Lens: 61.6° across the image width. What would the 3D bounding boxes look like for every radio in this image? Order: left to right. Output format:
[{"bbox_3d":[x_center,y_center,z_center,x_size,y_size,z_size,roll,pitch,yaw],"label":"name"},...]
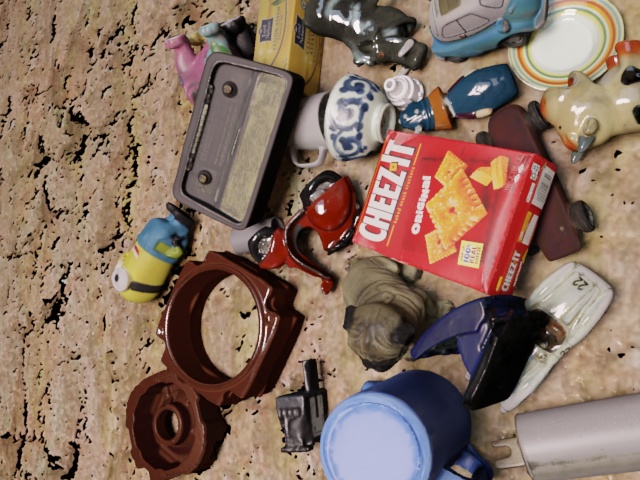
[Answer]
[{"bbox_3d":[-0.119,-0.142,0.768,0.131,0.073,0.229,23,105,10],"label":"radio"}]

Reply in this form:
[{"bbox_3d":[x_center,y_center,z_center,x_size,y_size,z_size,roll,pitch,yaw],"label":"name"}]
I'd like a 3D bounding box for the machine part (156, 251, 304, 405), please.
[{"bbox_3d":[-0.142,0.131,0.822,0.201,0.087,0.201,27,97,28],"label":"machine part"}]

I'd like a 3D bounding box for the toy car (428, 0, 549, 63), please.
[{"bbox_3d":[0.197,-0.299,0.685,0.162,0.103,0.109,-6,80,44],"label":"toy car"}]

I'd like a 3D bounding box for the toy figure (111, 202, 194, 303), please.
[{"bbox_3d":[-0.279,0.027,0.912,0.089,0.082,0.180,38,93,-15],"label":"toy figure"}]

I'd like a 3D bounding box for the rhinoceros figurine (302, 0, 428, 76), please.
[{"bbox_3d":[0.067,-0.303,0.766,0.190,0.073,0.112,27,75,9],"label":"rhinoceros figurine"}]

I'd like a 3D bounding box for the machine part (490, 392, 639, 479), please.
[{"bbox_3d":[0.307,0.212,0.582,0.243,0.079,0.079,-20,74,24],"label":"machine part"}]

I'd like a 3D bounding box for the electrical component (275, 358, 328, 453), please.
[{"bbox_3d":[-0.025,0.229,0.752,0.048,0.074,0.119,-13,81,25],"label":"electrical component"}]

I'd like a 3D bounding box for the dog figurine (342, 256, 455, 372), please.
[{"bbox_3d":[0.063,0.075,0.664,0.173,0.190,0.121,31,97,29],"label":"dog figurine"}]

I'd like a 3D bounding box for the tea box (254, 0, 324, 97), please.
[{"bbox_3d":[-0.046,-0.305,0.831,0.068,0.098,0.169,4,86,28],"label":"tea box"}]

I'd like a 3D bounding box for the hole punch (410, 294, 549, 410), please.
[{"bbox_3d":[0.174,0.106,0.583,0.092,0.142,0.115,35,108,42],"label":"hole punch"}]

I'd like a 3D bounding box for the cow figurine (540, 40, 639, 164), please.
[{"bbox_3d":[0.350,-0.152,0.601,0.195,0.085,0.127,4,85,15],"label":"cow figurine"}]

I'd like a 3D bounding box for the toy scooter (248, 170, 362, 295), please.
[{"bbox_3d":[-0.002,-0.002,0.774,0.184,0.075,0.135,-43,85,5],"label":"toy scooter"}]

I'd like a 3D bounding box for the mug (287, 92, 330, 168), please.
[{"bbox_3d":[-0.021,-0.162,0.812,0.107,0.080,0.109,2,89,38],"label":"mug"}]

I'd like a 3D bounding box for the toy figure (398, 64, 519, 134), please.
[{"bbox_3d":[0.181,-0.180,0.714,0.155,0.057,0.064,-19,43,25],"label":"toy figure"}]

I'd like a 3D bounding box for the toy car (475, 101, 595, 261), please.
[{"bbox_3d":[0.264,-0.073,0.660,0.089,0.053,0.202,-31,70,37],"label":"toy car"}]

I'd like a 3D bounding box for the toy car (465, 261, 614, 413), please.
[{"bbox_3d":[0.255,0.116,0.634,0.074,0.056,0.201,43,102,25],"label":"toy car"}]

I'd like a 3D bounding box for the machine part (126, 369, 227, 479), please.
[{"bbox_3d":[-0.234,0.293,0.863,0.180,0.056,0.179,-5,80,28],"label":"machine part"}]

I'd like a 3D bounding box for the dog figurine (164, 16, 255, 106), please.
[{"bbox_3d":[-0.157,-0.239,0.882,0.109,0.191,0.219,-4,115,24],"label":"dog figurine"}]
